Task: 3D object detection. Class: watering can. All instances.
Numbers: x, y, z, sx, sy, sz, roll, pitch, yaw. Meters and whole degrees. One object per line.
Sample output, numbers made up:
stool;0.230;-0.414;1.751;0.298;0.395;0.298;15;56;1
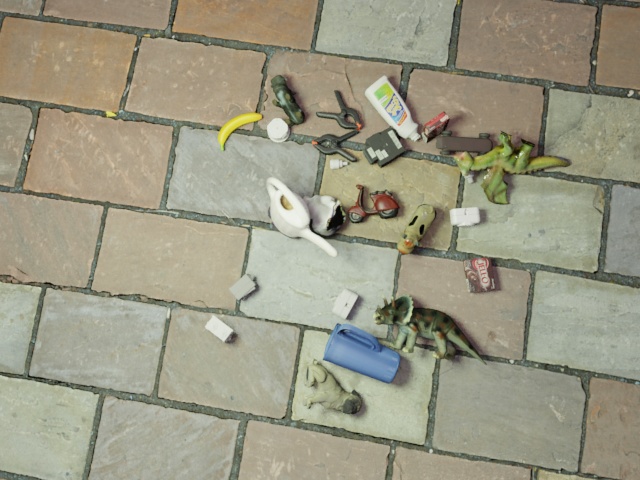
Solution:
watering can;-0.075;-0.058;1.735;0.105;0.221;0.349;-36;83;-19

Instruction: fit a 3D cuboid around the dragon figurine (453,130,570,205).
dragon figurine;0.658;-0.238;1.792;0.409;0.124;0.240;20;106;-12

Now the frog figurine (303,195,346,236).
frog figurine;0.005;-0.091;1.808;0.160;0.122;0.137;16;94;40
